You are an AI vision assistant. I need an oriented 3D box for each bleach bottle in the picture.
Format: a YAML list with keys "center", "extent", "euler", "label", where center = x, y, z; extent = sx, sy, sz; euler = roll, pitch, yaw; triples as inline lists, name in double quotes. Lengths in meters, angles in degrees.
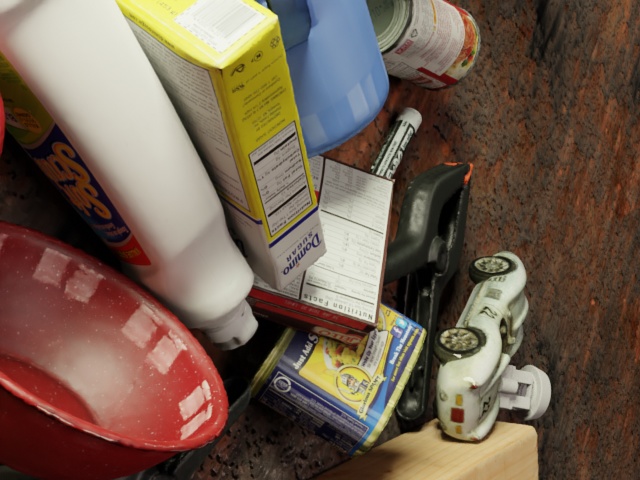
- center: [-0.096, -0.035, 0.533]
  extent: [0.068, 0.103, 0.250]
  euler: [-48, 127, -24]
  label: "bleach bottle"

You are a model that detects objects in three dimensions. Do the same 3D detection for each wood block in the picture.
- center: [0.077, 0.199, 0.778]
  extent: [0.205, 0.090, 0.091]
  euler: [-10, 98, -54]
  label: "wood block"

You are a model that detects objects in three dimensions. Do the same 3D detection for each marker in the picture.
- center: [0.048, -0.054, 0.806]
  extent: [0.020, 0.020, 0.121]
  euler: [57, 46, -36]
  label: "marker"

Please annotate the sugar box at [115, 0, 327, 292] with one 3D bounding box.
- center: [-0.050, -0.058, 0.555]
  extent: [0.048, 0.093, 0.176]
  euler: [-41, 148, -17]
  label: "sugar box"

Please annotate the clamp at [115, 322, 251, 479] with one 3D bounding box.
- center: [-0.092, 0.132, 0.589]
  extent: [0.120, 0.039, 0.171]
  euler: [28, 73, -47]
  label: "clamp"

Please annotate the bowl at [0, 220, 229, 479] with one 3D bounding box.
- center: [-0.123, 0.058, 0.487]
  extent: [0.161, 0.162, 0.055]
  euler: [15, 114, -53]
  label: "bowl"

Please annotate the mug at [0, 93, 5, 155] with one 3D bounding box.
- center: [-0.174, -0.043, 0.420]
  extent: [0.081, 0.117, 0.093]
  euler: [23, 95, -57]
  label: "mug"

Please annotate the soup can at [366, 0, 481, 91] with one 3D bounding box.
- center: [0.065, -0.154, 0.791]
  extent: [0.102, 0.069, 0.068]
  euler: [10, 81, -53]
  label: "soup can"

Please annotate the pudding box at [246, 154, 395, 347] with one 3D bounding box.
- center: [-0.004, 0.001, 0.663]
  extent: [0.090, 0.039, 0.113]
  euler: [19, 58, -15]
  label: "pudding box"

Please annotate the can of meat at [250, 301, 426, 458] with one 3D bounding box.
- center: [0.012, 0.077, 0.683]
  extent: [0.084, 0.058, 0.102]
  euler: [32, 53, -1]
  label: "can of meat"

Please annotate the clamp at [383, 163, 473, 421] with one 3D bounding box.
- center: [0.074, 0.011, 0.819]
  extent: [0.164, 0.036, 0.210]
  euler: [59, 44, -48]
  label: "clamp"

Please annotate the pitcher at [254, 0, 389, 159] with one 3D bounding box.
- center: [-0.044, -0.160, 0.581]
  extent: [0.149, 0.145, 0.242]
  euler: [-58, 136, -41]
  label: "pitcher"
